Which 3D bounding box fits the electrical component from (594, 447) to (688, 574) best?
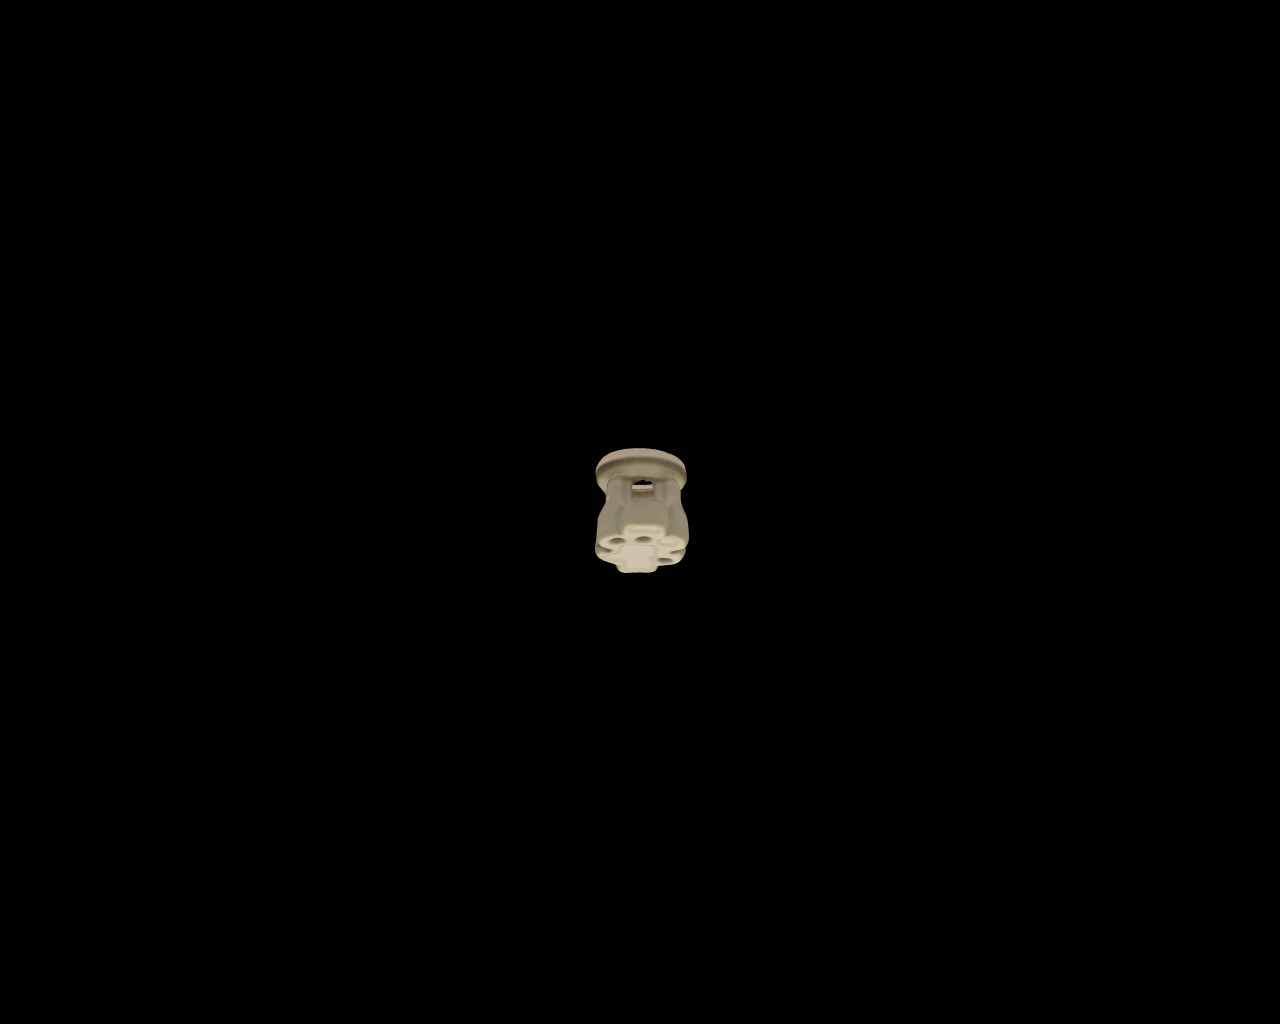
[{"bbox_3d":[0.001,-0.003,0.650,0.058,0.057,0.078,1,-23,-3],"label":"electrical component"}]
